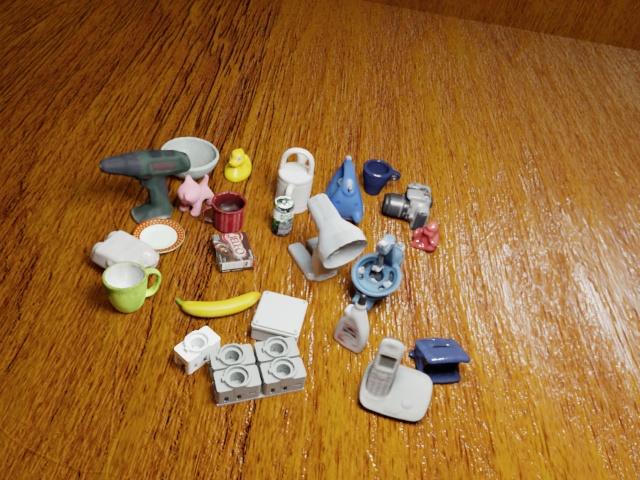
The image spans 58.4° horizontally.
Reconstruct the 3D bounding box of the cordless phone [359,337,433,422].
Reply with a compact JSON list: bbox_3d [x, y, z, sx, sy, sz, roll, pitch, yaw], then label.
[{"bbox_3d":[0.165,0.281,1.174,0.147,0.185,0.094,14,42,2],"label":"cordless phone"}]

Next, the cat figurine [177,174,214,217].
[{"bbox_3d":[-0.339,-0.130,1.551,0.067,0.118,0.128,25,44,15],"label":"cat figurine"}]

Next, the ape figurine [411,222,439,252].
[{"bbox_3d":[0.302,-0.014,1.591,0.076,0.092,0.077,-13,48,-24],"label":"ape figurine"}]

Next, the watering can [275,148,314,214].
[{"bbox_3d":[-0.070,-0.182,1.611,0.101,0.194,0.172,-1,44,-14],"label":"watering can"}]

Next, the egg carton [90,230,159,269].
[{"bbox_3d":[-0.468,0.041,1.373,0.150,0.069,0.107,25,44,14],"label":"egg carton"}]

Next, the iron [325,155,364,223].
[{"bbox_3d":[0.076,-0.168,1.668,0.118,0.141,0.258,7,43,-5],"label":"iron"}]

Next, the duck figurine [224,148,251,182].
[{"bbox_3d":[-0.243,-0.234,1.707,0.077,0.086,0.105,22,43,11],"label":"duck figurine"}]

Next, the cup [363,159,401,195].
[{"bbox_3d":[0.181,-0.182,1.742,0.117,0.095,0.091,12,42,0],"label":"cup"}]

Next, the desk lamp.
[{"bbox_3d":[0.013,0.005,1.415,0.118,0.213,0.202,-17,49,-28],"label":"desk lamp"}]

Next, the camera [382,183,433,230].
[{"bbox_3d":[0.255,-0.114,1.681,0.137,0.101,0.143,11,42,0],"label":"camera"}]

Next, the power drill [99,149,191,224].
[{"bbox_3d":[-0.444,-0.144,1.474,0.230,0.208,0.075,-22,52,-31],"label":"power drill"}]

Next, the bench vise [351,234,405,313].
[{"bbox_3d":[0.147,0.048,1.395,0.121,0.220,0.207,16,42,5],"label":"bench vise"}]

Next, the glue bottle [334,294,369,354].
[{"bbox_3d":[0.079,0.178,1.274,0.078,0.173,0.037,27,45,17],"label":"glue bottle"}]

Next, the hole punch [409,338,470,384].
[{"bbox_3d":[0.268,0.259,1.291,0.109,0.091,0.101,0,44,-12],"label":"hole punch"}]

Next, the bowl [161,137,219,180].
[{"bbox_3d":[-0.381,-0.227,1.677,0.167,0.075,0.167,7,43,-6],"label":"bowl"}]
